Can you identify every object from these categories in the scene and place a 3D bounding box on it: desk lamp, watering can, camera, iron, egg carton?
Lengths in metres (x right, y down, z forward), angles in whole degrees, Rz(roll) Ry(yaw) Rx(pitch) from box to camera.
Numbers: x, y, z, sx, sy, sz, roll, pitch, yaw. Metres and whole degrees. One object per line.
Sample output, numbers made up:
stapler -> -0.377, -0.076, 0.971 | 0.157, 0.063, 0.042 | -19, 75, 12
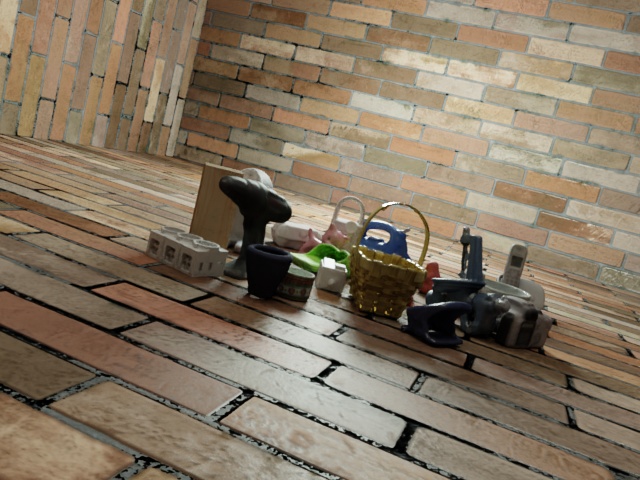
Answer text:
desk lamp -> -0.197, -0.087, 1.512 | 0.118, 0.213, 0.203 | 14, 9, -4
watering can -> 0.081, -0.035, 1.720 | 0.101, 0.194, 0.172 | 10, 10, -29
camera -> 0.430, 0.174, 1.296 | 0.144, 0.101, 0.136 | 9, 11, -36
iron -> 0.176, -0.003, 1.855 | 0.257, 0.141, 0.119 | 21, 10, 34
egg carton -> -0.071, -0.011, 1.729 | 0.151, 0.069, 0.107 | 11, 9, -23

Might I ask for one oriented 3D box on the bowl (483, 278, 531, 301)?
bowl -> 0.481, 0.160, 1.560 | 0.167, 0.075, 0.167 | 15, 9, -2

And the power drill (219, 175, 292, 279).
power drill -> -0.151, -0.026, 1.222 | 0.075, 0.208, 0.230 | 20, 10, 29

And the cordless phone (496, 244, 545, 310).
cordless phone -> 0.606, 0.113, 1.702 | 0.147, 0.185, 0.094 | 15, 9, -1

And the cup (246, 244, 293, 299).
cup -> -0.100, 0.063, 1.118 | 0.091, 0.095, 0.118 | 19, 10, 26

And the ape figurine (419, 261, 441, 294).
ape figurine -> 0.301, 0.102, 1.565 | 0.078, 0.092, 0.076 | 9, 10, -33

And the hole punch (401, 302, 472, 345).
hole punch -> 0.229, 0.151, 1.130 | 0.109, 0.091, 0.100 | 8, 11, -40

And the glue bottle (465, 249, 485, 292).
glue bottle -> 0.373, 0.102, 1.414 | 0.078, 0.173, 0.037 | 13, 9, -15

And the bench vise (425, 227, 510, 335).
bench vise -> 0.349, 0.091, 1.287 | 0.206, 0.220, 0.122 | 21, 11, 35

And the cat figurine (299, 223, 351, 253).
cat figurine -> 0.015, 0.006, 1.604 | 0.127, 0.118, 0.067 | 19, 10, 26
